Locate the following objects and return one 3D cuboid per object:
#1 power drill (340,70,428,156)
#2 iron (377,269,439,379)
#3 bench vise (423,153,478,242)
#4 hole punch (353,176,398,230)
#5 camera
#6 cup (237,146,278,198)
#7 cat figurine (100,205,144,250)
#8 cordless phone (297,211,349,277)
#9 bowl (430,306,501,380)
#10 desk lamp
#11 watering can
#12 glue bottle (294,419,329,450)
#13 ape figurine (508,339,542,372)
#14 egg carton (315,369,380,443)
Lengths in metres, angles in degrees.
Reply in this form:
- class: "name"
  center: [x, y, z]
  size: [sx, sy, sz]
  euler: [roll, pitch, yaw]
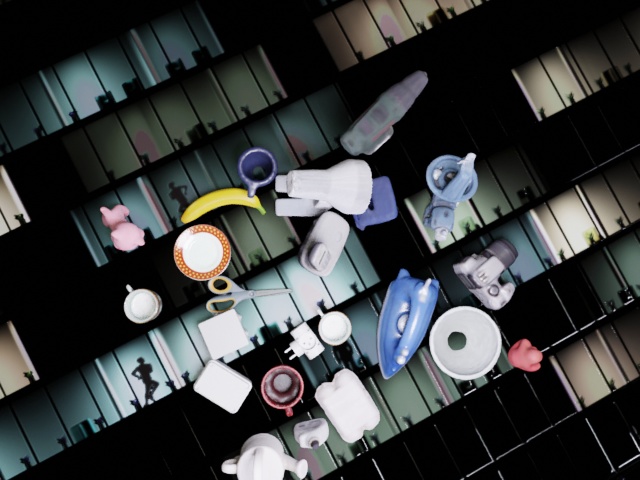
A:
- class: "power drill"
  center: [0.136, -0.273, 1.299]
  size: [0.230, 0.208, 0.075]
  euler: [-44, 89, -7]
- class: "iron"
  center: [0.198, 0.198, 1.294]
  size: [0.118, 0.141, 0.258]
  euler: [17, 84, -2]
- class: "bench vise"
  center: [0.308, -0.106, 1.291]
  size: [0.121, 0.219, 0.207]
  euler: [-6, 85, -5]
- class: "hole punch"
  center: [0.123, -0.086, 1.340]
  size: [0.101, 0.091, 0.109]
  euler: [-13, 86, -5]
- class: "camera"
  center: [0.410, 0.072, 1.343]
  size: [0.137, 0.100, 0.143]
  euler: [-41, 89, -7]
- class: "cup"
  center: [-0.145, -0.148, 1.322]
  size: [0.091, 0.095, 0.118]
  euler: [12, 84, -3]
- class: "cat figurine"
  center: [-0.443, -0.024, 1.276]
  size: [0.067, 0.117, 0.128]
  euler: [-39, 88, -7]
- class: "cordless phone"
  center: [0.012, 0.005, 1.275]
  size: [0.094, 0.185, 0.148]
  euler: [22, 83, -2]
- class: "bowl"
  center: [0.329, 0.237, 1.334]
  size: [0.167, 0.074, 0.167]
  euler: [0, 85, -4]
- class: "desk lamp"
  center: [0.002, -0.110, 1.271]
  size: [0.203, 0.213, 0.118]
  euler: [-1, 85, -4]
- class: "watering can"
  center: [-0.118, 0.482, 1.217]
  size: [0.173, 0.194, 0.101]
  euler: [-22, 86, -6]
- class: "glue bottle"
  center: [-0.016, 0.427, 1.241]
  size: [0.078, 0.173, 0.037]
  euler: [-10, 85, -5]
- class: "ape figurine"
  center: [0.486, 0.271, 1.335]
  size: [0.076, 0.092, 0.078]
  euler: [-3, 85, -4]
- class: "egg carton"
  center: [0.065, 0.376, 1.304]
  size: [0.107, 0.069, 0.150]
  euler: [-35, 88, -7]
